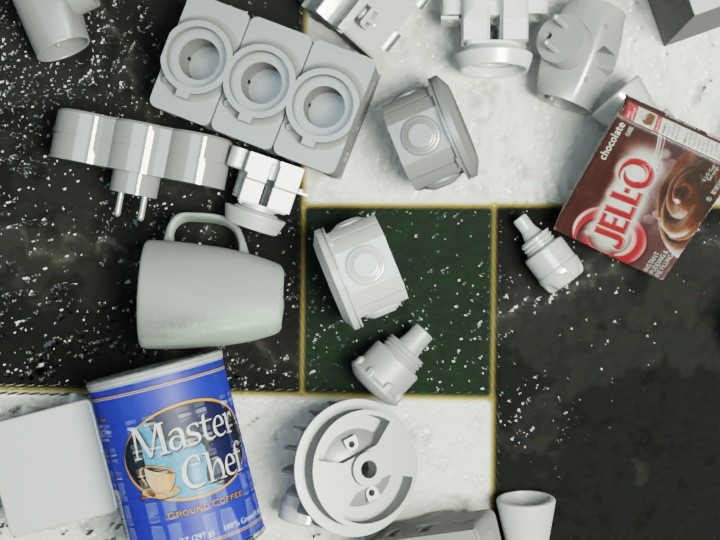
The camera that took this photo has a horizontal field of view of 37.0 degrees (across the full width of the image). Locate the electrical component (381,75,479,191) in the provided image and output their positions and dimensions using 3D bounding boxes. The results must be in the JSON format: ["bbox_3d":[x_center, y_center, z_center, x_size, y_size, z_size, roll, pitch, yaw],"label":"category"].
[{"bbox_3d":[0.053,-0.099,0.796,0.051,0.080,0.080,-22,88,10],"label":"electrical component"}]

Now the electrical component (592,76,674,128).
[{"bbox_3d":[0.207,-0.109,0.800,0.045,0.045,0.055,-41,87,4],"label":"electrical component"}]

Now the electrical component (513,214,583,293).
[{"bbox_3d":[0.139,-0.015,0.811,0.035,0.035,0.061,-37,85,4],"label":"electrical component"}]

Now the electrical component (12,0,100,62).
[{"bbox_3d":[-0.229,-0.214,0.837,0.079,0.043,0.077,-24,88,5],"label":"electrical component"}]

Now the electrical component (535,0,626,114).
[{"bbox_3d":[0.155,-0.163,0.789,0.043,0.079,0.077,22,93,34],"label":"electrical component"}]

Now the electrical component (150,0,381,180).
[{"bbox_3d":[-0.071,-0.138,0.815,0.150,0.062,0.089,22,92,4],"label":"electrical component"}]

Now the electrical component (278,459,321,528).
[{"bbox_3d":[-0.039,0.171,0.826,0.040,0.040,0.046,11,85,5],"label":"electrical component"}]

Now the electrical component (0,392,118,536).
[{"bbox_3d":[-0.232,0.150,0.837,0.100,0.048,0.099,-15,89,5],"label":"electrical component"}]

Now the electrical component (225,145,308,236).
[{"bbox_3d":[-0.075,-0.058,0.821,0.066,0.048,0.055,17,94,-18],"label":"electrical component"}]

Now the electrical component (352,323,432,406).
[{"bbox_3d":[0.028,0.068,0.817,0.048,0.048,0.062,43,87,3],"label":"electrical component"}]

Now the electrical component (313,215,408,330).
[{"bbox_3d":[0.000,0.000,0.801,0.051,0.080,0.080,-22,88,-1],"label":"electrical component"}]

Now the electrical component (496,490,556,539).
[{"bbox_3d":[0.126,0.204,0.811,0.044,0.044,0.065,-2,95,5],"label":"electrical component"}]

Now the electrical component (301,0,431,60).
[{"bbox_3d":[0.022,-0.223,0.802,0.063,0.078,0.121,38,94,-25],"label":"electrical component"}]

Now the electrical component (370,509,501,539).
[{"bbox_3d":[0.068,0.261,0.797,0.089,0.062,0.150,-14,89,22],"label":"electrical component"}]

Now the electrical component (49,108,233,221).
[{"bbox_3d":[-0.172,-0.076,0.828,0.138,0.052,0.073,11,91,5],"label":"electrical component"}]

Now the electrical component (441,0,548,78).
[{"bbox_3d":[0.100,-0.177,0.803,0.078,0.058,0.057,0,88,4],"label":"electrical component"}]
